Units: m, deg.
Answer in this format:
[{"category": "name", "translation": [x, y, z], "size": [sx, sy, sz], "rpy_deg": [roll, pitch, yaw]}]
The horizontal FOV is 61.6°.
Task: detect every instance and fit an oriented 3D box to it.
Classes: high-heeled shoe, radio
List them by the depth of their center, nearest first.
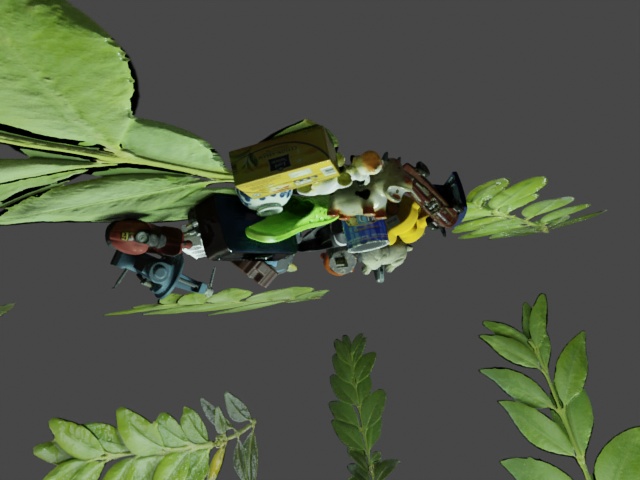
[{"category": "radio", "translation": [-0.154, -0.022, 1.181], "size": [0.073, 0.131, 0.229], "rpy_deg": [-24, 163, 38]}, {"category": "high-heeled shoe", "translation": [-0.003, -0.005, 1.489], "size": [0.145, 0.086, 0.249], "rpy_deg": [-19, 179, -2]}]

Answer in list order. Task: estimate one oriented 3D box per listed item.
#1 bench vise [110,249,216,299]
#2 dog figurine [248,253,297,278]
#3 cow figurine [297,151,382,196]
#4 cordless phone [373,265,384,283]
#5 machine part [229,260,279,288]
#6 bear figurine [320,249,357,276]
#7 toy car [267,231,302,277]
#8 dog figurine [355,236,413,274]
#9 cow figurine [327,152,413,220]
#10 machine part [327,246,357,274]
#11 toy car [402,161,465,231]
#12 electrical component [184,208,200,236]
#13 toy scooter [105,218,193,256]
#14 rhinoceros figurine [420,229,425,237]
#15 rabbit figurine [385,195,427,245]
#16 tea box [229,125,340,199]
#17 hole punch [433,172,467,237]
[{"category": "bench vise", "translation": [-0.374, 0.084, 1.301], "size": [0.240, 0.129, 0.224], "rpy_deg": [28, 159, -34]}, {"category": "dog figurine", "translation": [-0.118, 0.046, 1.601], "size": [0.192, 0.108, 0.219], "rpy_deg": [-21, 169, 27]}, {"category": "cow figurine", "translation": [0.040, -0.126, 1.044], "size": [0.167, 0.068, 0.098], "rpy_deg": [-11, 173, 8]}, {"category": "cordless phone", "translation": [0.154, 0.039, 1.635], "size": [0.089, 0.184, 0.146], "rpy_deg": [-12, 169, 21]}, {"category": "machine part", "translation": [-0.181, 0.048, 1.304], "size": [0.056, 0.179, 0.179], "rpy_deg": [-51, 169, -6]}, {"category": "bear figurine", "translation": [0.075, 0.043, 1.796], "size": [0.132, 0.120, 0.196], "rpy_deg": [-62, 177, 20]}, {"category": "toy car", "translation": [-0.124, 0.015, 1.428], "size": [0.103, 0.161, 0.109], "rpy_deg": [31, -161, 26]}, {"category": "dog figurine", "translation": [0.175, 0.024, 1.471], "size": [0.172, 0.121, 0.190], "rpy_deg": [-24, 170, -2]}, {"category": "cow figurine", "translation": [0.106, -0.108, 1.119], "size": [0.195, 0.127, 0.085], "rpy_deg": [-3, 174, 41]}, {"category": "machine part", "translation": [0.061, 0.034, 1.572], "size": [0.079, 0.079, 0.243], "rpy_deg": [-12, -161, 1]}, {"category": "toy car", "translation": [0.242, -0.094, 1.209], "size": [0.089, 0.053, 0.202], "rpy_deg": [-33, 123, 27]}, {"category": "electrical component", "translation": [-0.265, -0.041, 1.190], "size": [0.078, 0.045, 0.102], "rpy_deg": [-4, 166, -27]}, {"category": "toy scooter", "translation": [-0.358, -0.001, 1.157], "size": [0.135, 0.075, 0.183], "rpy_deg": [9, 179, 24]}, {"category": "rhinoceros figurine", "translation": [0.257, -0.028, 1.658], "size": [0.112, 0.073, 0.190], "rpy_deg": [-19, 175, -4]}, {"category": "rabbit figurine", "translation": [0.233, -0.056, 1.444], "size": [0.162, 0.122, 0.173], "rpy_deg": [-36, 143, 7]}, {"category": "tea box", "translation": [-0.059, -0.131, 0.928], "size": [0.170, 0.068, 0.098], "rpy_deg": [-13, 167, 9]}, {"category": "hole punch", "translation": [0.315, -0.095, 1.327], "size": [0.092, 0.142, 0.115], "rpy_deg": [-20, 154, 15]}]
